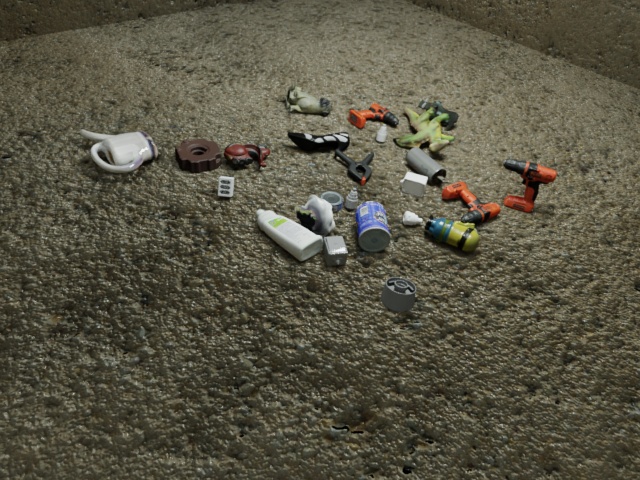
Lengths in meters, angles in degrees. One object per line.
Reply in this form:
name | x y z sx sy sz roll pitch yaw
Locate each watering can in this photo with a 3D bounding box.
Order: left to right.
watering can | -0.746 -0.353 1.917 0.226 0.101 0.353 -22 47 -31

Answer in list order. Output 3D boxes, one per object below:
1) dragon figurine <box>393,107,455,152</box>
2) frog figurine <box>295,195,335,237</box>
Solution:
dragon figurine | 0.425 -0.476 2.236 0.245 0.119 0.416 -26 38 -23
frog figurine | 0.005 -0.086 1.701 0.161 0.120 0.138 -29 83 -46
